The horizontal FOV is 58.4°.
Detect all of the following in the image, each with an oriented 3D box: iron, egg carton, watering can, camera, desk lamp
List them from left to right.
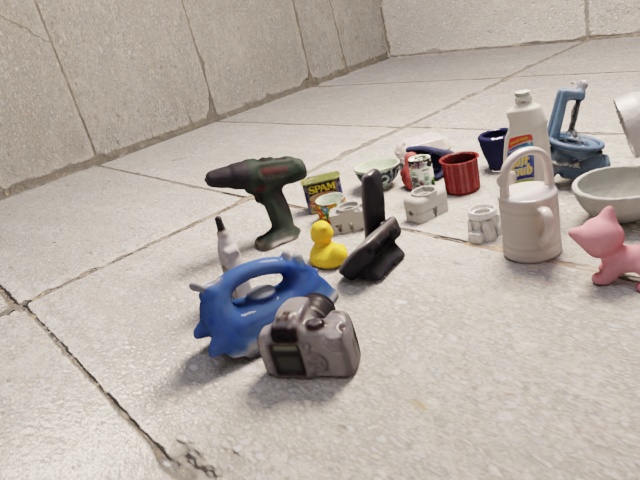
[{"bbox_3d":[-0.091,0.088,0.956,0.259,0.142,0.118,-25,25,-24],"label":"iron"},{"bbox_3d":[-0.009,0.130,0.867,0.142,0.101,0.137,-4,25,21],"label":"camera"},{"bbox_3d":[0.289,-0.254,1.612,0.150,0.069,0.107,-16,23,-4],"label":"egg carton"},{"bbox_3d":[0.355,-0.069,0.993,0.101,0.194,0.172,-23,25,-21],"label":"watering can"},{"bbox_3d":[0.657,-0.183,1.059,0.202,0.214,0.118,-5,25,20],"label":"desk lamp"}]

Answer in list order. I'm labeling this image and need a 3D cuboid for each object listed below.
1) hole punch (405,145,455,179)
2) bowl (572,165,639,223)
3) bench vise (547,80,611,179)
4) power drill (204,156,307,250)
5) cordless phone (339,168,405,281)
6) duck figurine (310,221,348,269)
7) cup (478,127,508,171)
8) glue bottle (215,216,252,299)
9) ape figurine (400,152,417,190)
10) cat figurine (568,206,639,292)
[{"bbox_3d":[0.290,-0.217,1.499,0.108,0.091,0.101,11,34,45],"label":"hole punch"},{"bbox_3d":[0.553,-0.076,1.050,0.167,0.075,0.167,-12,23,5],"label":"bowl"},{"bbox_3d":[0.503,-0.217,1.214,0.207,0.220,0.121,-15,23,-2],"label":"bench vise"},{"bbox_3d":[-0.127,-0.089,1.295,0.230,0.209,0.075,-24,25,-22],"label":"power drill"},{"bbox_3d":[0.085,-0.029,1.068,0.093,0.185,0.148,2,28,32],"label":"cordless phone"},{"bbox_3d":[0.011,0.004,1.160,0.078,0.086,0.104,-22,24,-18],"label":"duck figurine"},{"bbox_3d":[0.453,-0.225,1.421,0.118,0.095,0.091,-20,24,-13],"label":"cup"},{"bbox_3d":[-0.168,0.034,1.081,0.037,0.173,0.078,-24,25,-21],"label":"glue bottle"},{"bbox_3d":[0.236,-0.178,1.440,0.077,0.092,0.076,1,28,32],"label":"ape figurine"},{"bbox_3d":[0.448,0.008,0.863,0.127,0.118,0.067,7,31,40],"label":"cat figurine"}]
